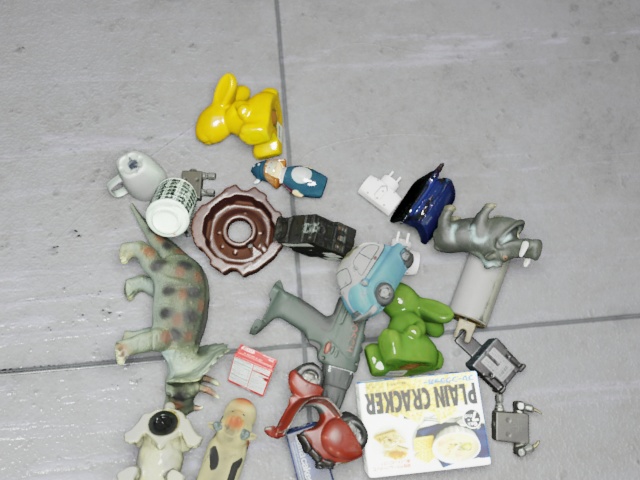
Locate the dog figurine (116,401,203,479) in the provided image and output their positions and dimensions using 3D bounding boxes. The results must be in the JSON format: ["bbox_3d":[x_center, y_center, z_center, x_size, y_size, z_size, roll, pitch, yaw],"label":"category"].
[{"bbox_3d":[-0.268,0.394,0.909,0.121,0.190,0.172,14,39,4],"label":"dog figurine"}]

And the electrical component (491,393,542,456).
[{"bbox_3d":[0.354,0.334,0.970,0.078,0.045,0.102,11,77,0],"label":"electrical component"}]

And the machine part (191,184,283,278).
[{"bbox_3d":[-0.154,-0.015,1.033,0.179,0.056,0.179,1,77,-3],"label":"machine part"}]

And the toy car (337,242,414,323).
[{"bbox_3d":[0.086,0.058,0.937,0.103,0.109,0.161,38,63,-6],"label":"toy car"}]

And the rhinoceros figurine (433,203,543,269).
[{"bbox_3d":[0.297,-0.004,0.962,0.191,0.073,0.112,7,69,28],"label":"rhinoceros figurine"}]

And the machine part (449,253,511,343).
[{"bbox_3d":[0.303,0.075,1.012,0.079,0.079,0.243,22,78,4],"label":"machine part"}]

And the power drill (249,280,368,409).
[{"bbox_3d":[-0.021,0.179,0.979,0.207,0.086,0.232,23,76,8],"label":"power drill"}]

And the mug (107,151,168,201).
[{"bbox_3d":[-0.356,-0.123,1.025,0.110,0.107,0.081,-24,78,-8],"label":"mug"}]

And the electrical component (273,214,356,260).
[{"bbox_3d":[-0.002,-0.003,0.994,0.115,0.134,0.058,3,76,43],"label":"electrical component"}]

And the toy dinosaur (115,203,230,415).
[{"bbox_3d":[-0.264,0.112,0.975,0.192,0.131,0.405,0,72,-14],"label":"toy dinosaur"}]

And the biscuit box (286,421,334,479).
[{"bbox_3d":[-0.005,0.424,0.933,0.063,0.059,0.202,-15,78,-5],"label":"biscuit box"}]

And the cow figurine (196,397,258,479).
[{"bbox_3d":[-0.162,0.363,0.910,0.085,0.127,0.195,19,80,0],"label":"cow figurine"}]

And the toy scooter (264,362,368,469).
[{"bbox_3d":[-0.013,0.306,0.884,0.135,0.075,0.184,-35,86,-32],"label":"toy scooter"}]

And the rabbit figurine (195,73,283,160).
[{"bbox_3d":[-0.167,-0.241,1.056,0.173,0.122,0.162,-6,84,16],"label":"rabbit figurine"}]

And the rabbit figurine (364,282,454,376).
[{"bbox_3d":[0.161,0.148,0.974,0.159,0.121,0.170,-1,60,-8],"label":"rabbit figurine"}]

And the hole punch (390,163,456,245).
[{"bbox_3d":[0.208,-0.061,1.026,0.092,0.116,0.142,38,79,-1],"label":"hole punch"}]

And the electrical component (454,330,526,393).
[{"bbox_3d":[0.309,0.216,0.995,0.075,0.047,0.119,-41,83,-10],"label":"electrical component"}]

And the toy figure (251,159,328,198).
[{"bbox_3d":[-0.063,-0.126,1.061,0.155,0.057,0.064,17,39,4],"label":"toy figure"}]

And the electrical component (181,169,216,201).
[{"bbox_3d":[-0.255,-0.110,1.068,0.094,0.021,0.063,0,77,0],"label":"electrical component"}]
